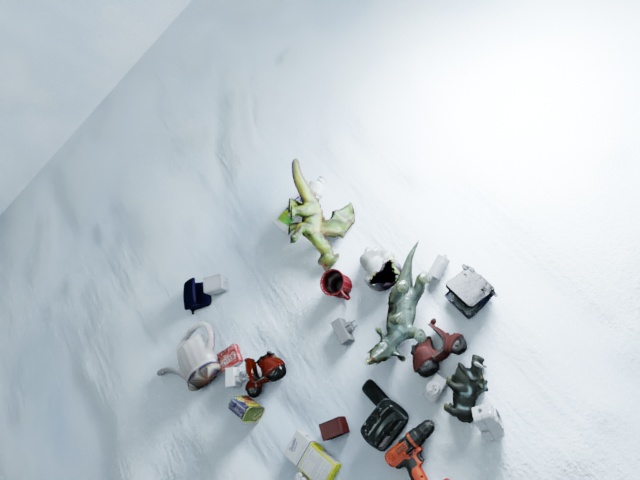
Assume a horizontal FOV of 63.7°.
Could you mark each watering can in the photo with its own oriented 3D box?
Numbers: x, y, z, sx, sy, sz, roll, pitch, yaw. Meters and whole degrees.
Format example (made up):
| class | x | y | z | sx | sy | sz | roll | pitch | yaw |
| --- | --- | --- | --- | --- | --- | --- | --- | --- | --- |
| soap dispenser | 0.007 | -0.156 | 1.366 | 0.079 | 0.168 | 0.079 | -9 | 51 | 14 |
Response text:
| class | x | y | z | sx | sy | sz | roll | pitch | yaw |
| --- | --- | --- | --- | --- | --- | --- | --- | --- | --- |
| watering can | -0.492 | 0.470 | 1.945 | 0.343 | 0.103 | 0.228 | -49 | 52 | 19 |

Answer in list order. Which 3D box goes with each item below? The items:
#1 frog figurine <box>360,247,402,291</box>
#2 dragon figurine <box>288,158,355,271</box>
| class | x | y | z | sx | sy | sz | roll | pitch | yaw |
| --- | --- | --- | --- | --- | --- | --- | --- | --- | --- |
| frog figurine | 0.193 | 0.093 | 1.714 | 0.137 | 0.122 | 0.161 | -67 | 21 | 4 |
| dragon figurine | 0.006 | -0.093 | 1.854 | 0.243 | 0.121 | 0.413 | 3 | 81 | -4 |
